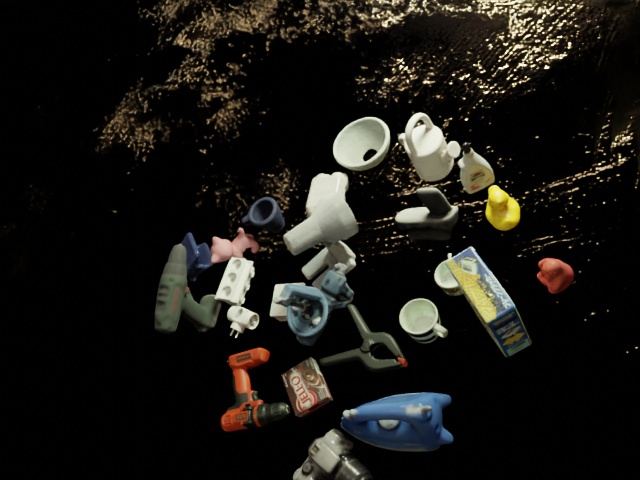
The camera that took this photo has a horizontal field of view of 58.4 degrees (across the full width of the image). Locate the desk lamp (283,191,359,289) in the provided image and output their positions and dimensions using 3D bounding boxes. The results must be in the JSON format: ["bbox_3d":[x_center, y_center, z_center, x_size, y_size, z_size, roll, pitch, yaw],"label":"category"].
[{"bbox_3d":[0.013,0.005,1.417,0.203,0.214,0.117,-42,51,1],"label":"desk lamp"}]

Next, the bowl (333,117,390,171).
[{"bbox_3d":[0.126,-0.254,1.595,0.167,0.075,0.167,-13,57,22],"label":"bowl"}]

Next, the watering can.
[{"bbox_3d":[0.270,-0.239,1.432,0.172,0.195,0.101,1,63,29],"label":"watering can"}]

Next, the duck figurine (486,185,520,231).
[{"bbox_3d":[0.418,-0.080,1.327,0.077,0.086,0.104,-22,54,16],"label":"duck figurine"}]

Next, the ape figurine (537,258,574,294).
[{"bbox_3d":[0.489,0.068,1.199,0.076,0.092,0.078,-5,61,27],"label":"ape figurine"}]

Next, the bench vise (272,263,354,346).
[{"bbox_3d":[-0.025,0.131,1.360,0.121,0.220,0.207,10,68,33],"label":"bench vise"}]

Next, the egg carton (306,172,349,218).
[{"bbox_3d":[0.022,-0.117,1.576,0.107,0.070,0.150,-3,62,27],"label":"egg carton"}]

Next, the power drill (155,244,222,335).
[{"bbox_3d":[-0.355,0.153,1.534,0.075,0.209,0.230,-1,62,28],"label":"power drill"}]

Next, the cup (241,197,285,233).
[{"bbox_3d":[-0.153,-0.055,1.618,0.117,0.095,0.091,-23,54,15],"label":"cup"}]

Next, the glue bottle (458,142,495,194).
[{"bbox_3d":[0.362,-0.177,1.359,0.078,0.174,0.037,-30,53,10],"label":"glue bottle"}]

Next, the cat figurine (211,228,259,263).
[{"bbox_3d":[-0.252,0.019,1.615,0.128,0.118,0.067,-44,51,0],"label":"cat figurine"}]

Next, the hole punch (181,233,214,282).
[{"bbox_3d":[-0.381,0.050,1.684,0.101,0.091,0.108,-36,52,5],"label":"hole punch"}]

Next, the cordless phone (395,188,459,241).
[{"bbox_3d":[0.241,-0.077,1.358,0.147,0.186,0.094,-5,61,26],"label":"cordless phone"}]

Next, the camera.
[{"bbox_3d":[0.032,0.489,1.196,0.136,0.101,0.143,32,80,38],"label":"camera"}]

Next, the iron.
[{"bbox_3d":[0.137,0.368,1.184,0.257,0.142,0.118,-11,58,23],"label":"iron"}]
